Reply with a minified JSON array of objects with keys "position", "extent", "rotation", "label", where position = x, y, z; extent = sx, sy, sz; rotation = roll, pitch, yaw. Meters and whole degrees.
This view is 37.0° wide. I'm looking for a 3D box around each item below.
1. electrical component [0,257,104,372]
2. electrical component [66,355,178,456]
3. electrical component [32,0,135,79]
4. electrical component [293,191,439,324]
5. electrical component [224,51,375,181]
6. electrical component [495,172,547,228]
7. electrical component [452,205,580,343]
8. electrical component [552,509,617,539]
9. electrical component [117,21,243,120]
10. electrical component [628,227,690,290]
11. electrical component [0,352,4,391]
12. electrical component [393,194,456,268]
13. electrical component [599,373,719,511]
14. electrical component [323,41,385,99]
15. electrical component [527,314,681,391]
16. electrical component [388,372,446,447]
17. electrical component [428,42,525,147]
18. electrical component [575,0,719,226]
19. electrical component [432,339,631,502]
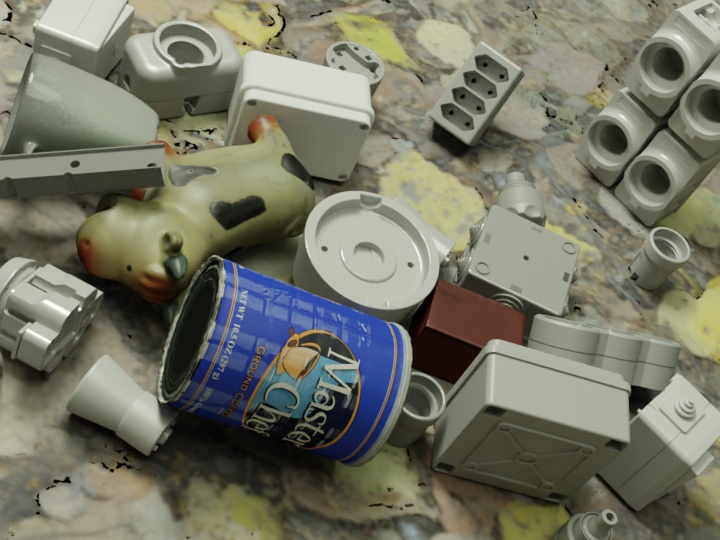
[{"position":[-0.217,0.027,0.719],"extent":[0.057,0.058,0.078],"rotation":[28,30,2],"label":"electrical component"},{"position":[-0.153,0.092,0.708],"extent":[0.065,0.044,0.044],"rotation":[35,48,0],"label":"electrical component"},{"position":[-0.229,-0.186,0.883],"extent":[0.061,0.061,0.096],"rotation":[20,48,-7],"label":"electrical component"},{"position":[0.000,0.000,0.830],"extent":[0.108,0.060,0.108],"rotation":[12,53,-16],"label":"electrical component"},{"position":[-0.051,-0.126,0.899],"extent":[0.113,0.078,0.057],"rotation":[10,48,-15],"label":"electrical component"},{"position":[0.140,-0.059,0.949],"extent":[0.043,0.043,0.062],"rotation":[11,48,-15],"label":"electrical component"},{"position":[0.129,0.003,0.892],"extent":[0.100,0.048,0.099],"rotation":[25,50,-1],"label":"electrical component"},{"position":[0.160,0.185,0.749],"extent":[0.035,0.061,0.035],"rotation":[12,50,-14],"label":"electrical component"},{"position":[-0.150,-0.168,0.904],"extent":[0.095,0.059,0.053],"rotation":[-13,60,-31],"label":"electrical component"},{"position":[0.265,-0.009,0.959],"extent":[0.040,0.046,0.040],"rotation":[12,50,-14],"label":"electrical component"},{"position":[-0.261,0.067,0.680],"extent":[0.062,0.048,0.048],"rotation":[8,50,-5],"label":"electrical component"},{"position":[0.045,-0.026,0.885],"extent":[0.065,0.044,0.044],"rotation":[37,48,2],"label":"electrical component"},{"position":[0.228,0.128,0.800],"extent":[0.062,0.096,0.061],"rotation":[-31,70,-38],"label":"electrical component"},{"position":[-0.011,-0.170,0.972],"extent":[0.055,0.047,0.055],"rotation":[12,50,-14],"label":"electrical component"},{"position":[0.188,0.082,0.847],"extent":[0.138,0.052,0.073],"rotation":[11,94,-30],"label":"electrical component"},{"position":[0.036,0.102,0.774],"extent":[0.040,0.046,0.040],"rotation":[12,50,-14],"label":"electrical component"},{"position":[0.111,-0.162,1.005],"extent":[0.047,0.083,0.076],"rotation":[37,10,8],"label":"electrical component"},{"position":[0.285,-0.139,0.976],"extent":[0.060,0.186,0.105],"rotation":[-28,68,-37],"label":"electrical component"},{"position":[0.119,0.110,0.762],"extent":[0.109,0.108,0.056],"rotation":[16,52,-10],"label":"electrical component"}]
